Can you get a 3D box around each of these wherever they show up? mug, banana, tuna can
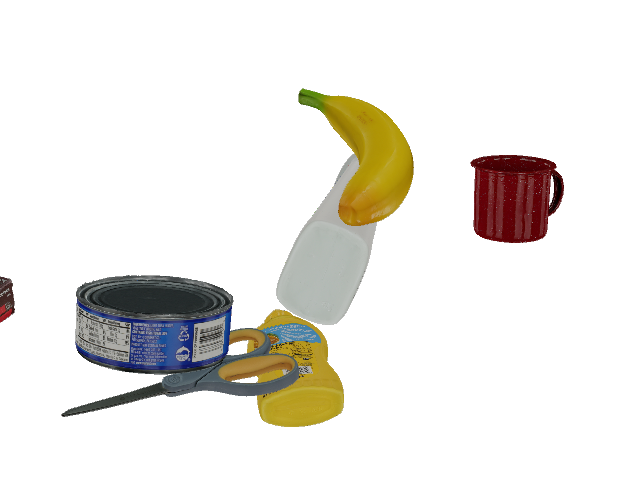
[{"bbox_3d":[0.222,-0.048,1.188,0.117,0.081,0.093,-10,19,-29],"label":"mug"},{"bbox_3d":[0.031,-0.058,0.744,0.069,0.037,0.198,-4,29,-8],"label":"banana"},{"bbox_3d":[-0.092,0.045,0.589,0.086,0.034,0.086,5,11,-1],"label":"tuna can"}]

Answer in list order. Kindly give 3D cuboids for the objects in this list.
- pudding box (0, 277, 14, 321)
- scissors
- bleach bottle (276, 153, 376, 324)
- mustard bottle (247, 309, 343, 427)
[{"bbox_3d":[-0.331,0.055,0.900,0.114,0.039,0.089,10,26,20],"label":"pudding box"},{"bbox_3d":[-0.120,0.113,0.927,0.201,0.016,0.096,-5,30,-7],"label":"scissors"},{"bbox_3d":[0.026,-0.020,1.037,0.068,0.103,0.250,24,26,1],"label":"bleach bottle"},{"bbox_3d":[-0.037,0.139,1.259,0.096,0.058,0.192,-7,30,-8],"label":"mustard bottle"}]
